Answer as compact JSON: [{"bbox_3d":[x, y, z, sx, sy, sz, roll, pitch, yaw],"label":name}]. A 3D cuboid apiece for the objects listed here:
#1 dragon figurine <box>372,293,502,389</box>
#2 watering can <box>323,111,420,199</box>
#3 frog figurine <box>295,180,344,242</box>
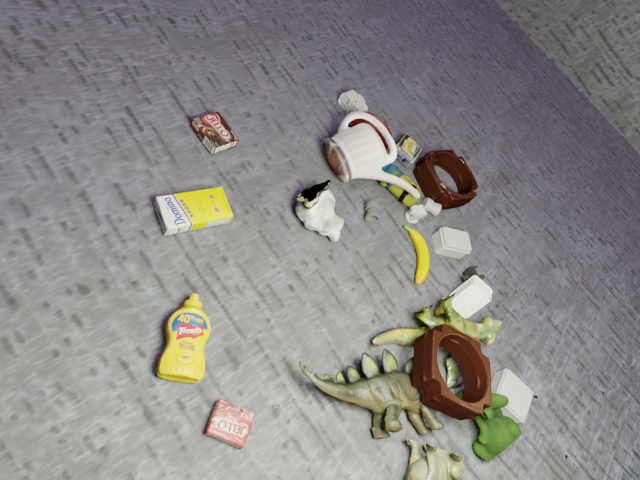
[{"bbox_3d":[0.345,0.293,1.431,0.414,0.120,0.244,-23,83,-27],"label":"dragon figurine"},{"bbox_3d":[0.148,-0.244,1.594,0.226,0.102,0.351,-25,75,-15],"label":"watering can"},{"bbox_3d":[0.004,-0.074,1.466,0.156,0.122,0.141,63,32,-32],"label":"frog figurine"}]
